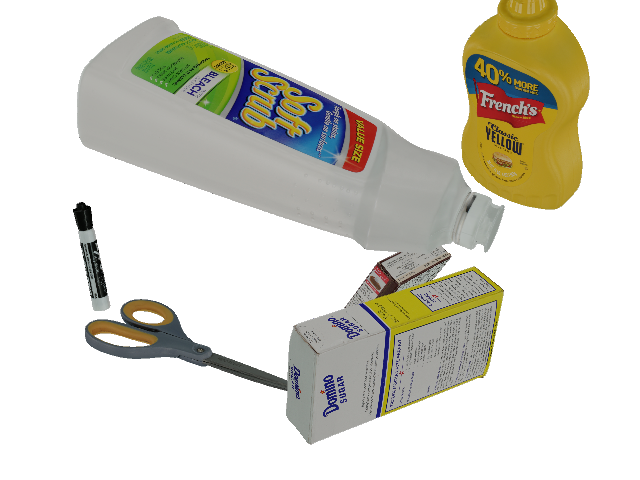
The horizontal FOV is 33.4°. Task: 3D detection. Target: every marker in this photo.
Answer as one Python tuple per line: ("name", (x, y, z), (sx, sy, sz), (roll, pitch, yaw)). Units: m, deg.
("marker", (-0.245, 0.017, 1.141), (0.020, 0.121, 0.020), (-6, 20, 2))

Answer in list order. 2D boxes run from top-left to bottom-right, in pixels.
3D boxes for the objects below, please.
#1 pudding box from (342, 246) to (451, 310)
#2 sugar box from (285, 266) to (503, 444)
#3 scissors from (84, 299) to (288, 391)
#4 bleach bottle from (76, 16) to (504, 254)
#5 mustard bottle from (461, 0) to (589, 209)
("pudding box", (0.085, 0.049, 1.185), (0.039, 0.090, 0.113), (45, 38, 16))
("sugar box", (0.058, 0.088, 0.841), (0.176, 0.093, 0.048), (-14, 37, -26))
("scissors", (-0.112, 0.093, 0.974), (0.202, 0.016, 0.096), (10, 28, 4))
("bleach bottle", (-0.013, -0.055, 0.626), (0.251, 0.068, 0.102), (21, 38, 15))
("mustard bottle", (0.150, -0.112, 0.788), (0.096, 0.191, 0.058), (32, 60, 30))
